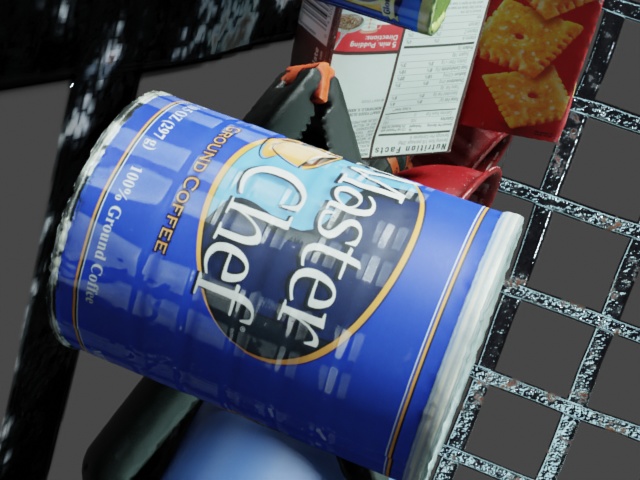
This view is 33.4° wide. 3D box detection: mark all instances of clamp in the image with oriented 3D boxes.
[{"bbox_3d":[-0.027,0.022,0.482,0.164,0.036,0.210,3,91,-40],"label":"clamp"}]

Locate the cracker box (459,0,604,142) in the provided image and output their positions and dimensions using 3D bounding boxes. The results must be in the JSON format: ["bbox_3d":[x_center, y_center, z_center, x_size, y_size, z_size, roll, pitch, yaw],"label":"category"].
[{"bbox_3d":[0.137,-0.188,0.611,0.214,0.072,0.164,96,7,-54],"label":"cracker box"}]

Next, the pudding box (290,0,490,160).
[{"bbox_3d":[0.034,-0.095,0.537,0.089,0.039,0.114,-8,129,-28],"label":"pudding box"}]

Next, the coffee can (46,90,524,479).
[{"bbox_3d":[-0.010,0.016,0.385,0.102,0.140,0.103,21,89,-79],"label":"coffee can"}]

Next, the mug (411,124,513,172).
[{"bbox_3d":[0.090,-0.077,0.789,0.117,0.081,0.093,-55,167,18],"label":"mug"}]

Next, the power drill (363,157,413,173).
[{"bbox_3d":[0.038,-0.103,0.635,0.184,0.057,0.188,-55,164,-45],"label":"power drill"}]

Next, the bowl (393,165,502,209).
[{"bbox_3d":[0.042,0.014,0.627,0.162,0.055,0.162,-52,165,-20],"label":"bowl"}]

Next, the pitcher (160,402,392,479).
[{"bbox_3d":[-0.044,0.194,0.564,0.242,0.149,0.145,-59,-176,-30],"label":"pitcher"}]

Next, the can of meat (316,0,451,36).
[{"bbox_3d":[0.017,-0.134,0.394,0.057,0.084,0.102,-57,163,-49],"label":"can of meat"}]
